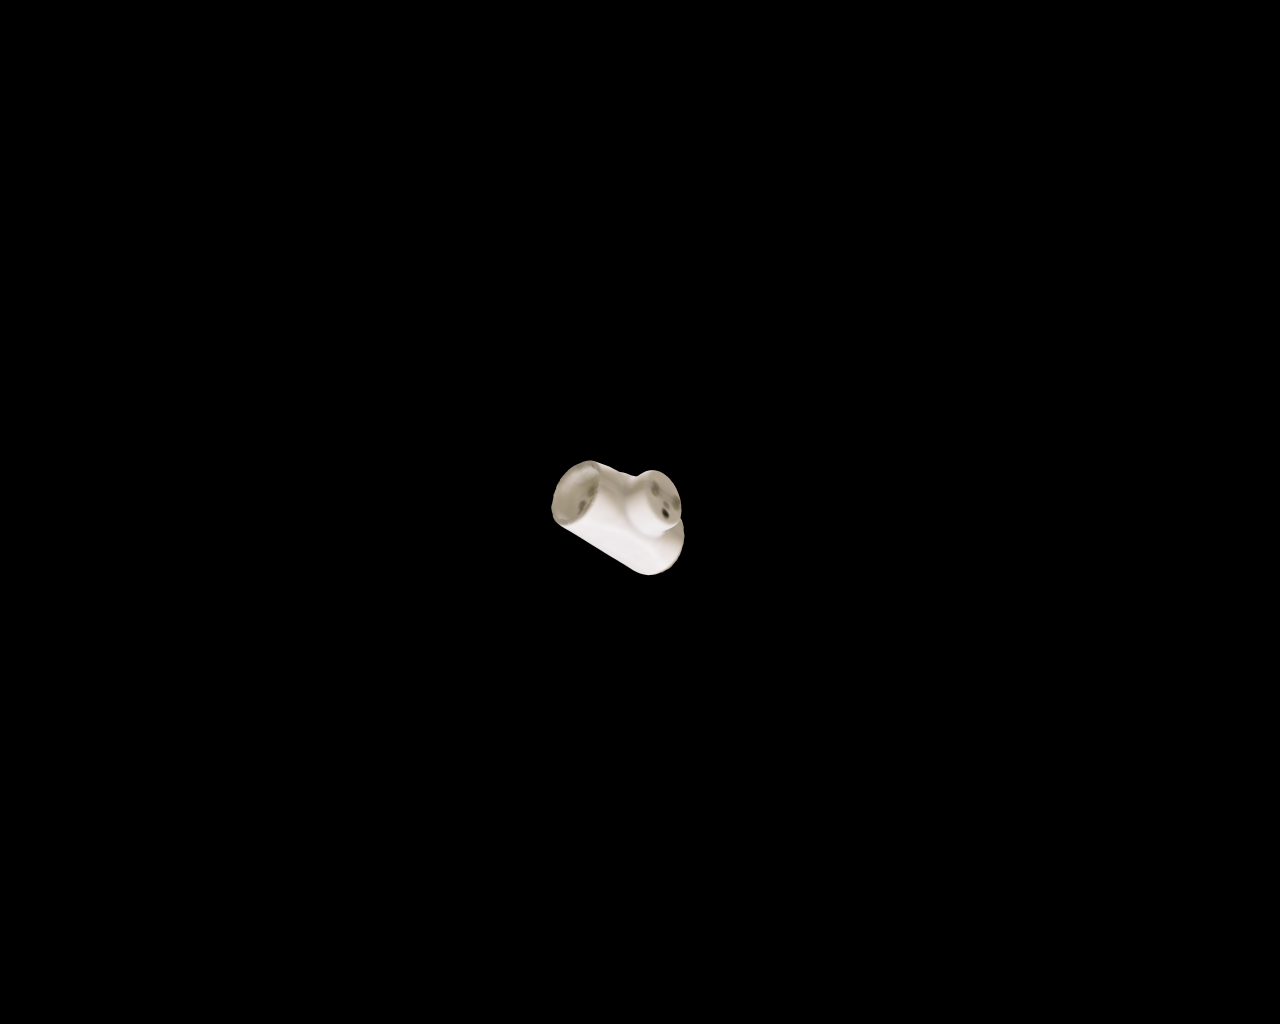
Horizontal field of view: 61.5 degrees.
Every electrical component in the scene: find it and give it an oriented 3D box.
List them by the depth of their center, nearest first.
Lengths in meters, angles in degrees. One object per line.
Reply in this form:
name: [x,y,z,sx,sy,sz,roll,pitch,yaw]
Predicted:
electrical component: [0.001,-0.003,0.650,0.079,0.044,0.077,-27,-44,33]
